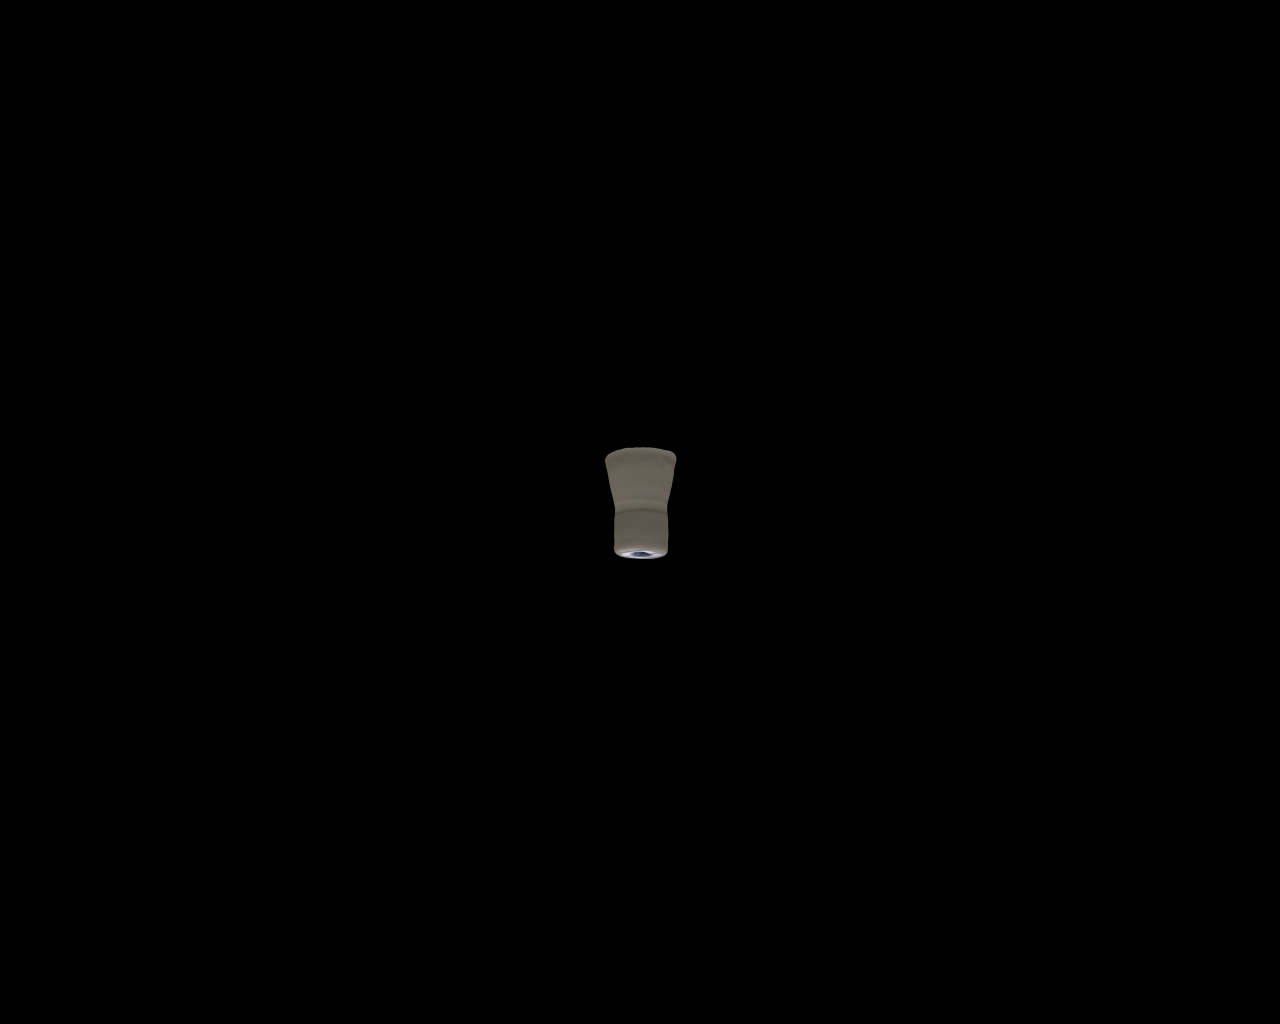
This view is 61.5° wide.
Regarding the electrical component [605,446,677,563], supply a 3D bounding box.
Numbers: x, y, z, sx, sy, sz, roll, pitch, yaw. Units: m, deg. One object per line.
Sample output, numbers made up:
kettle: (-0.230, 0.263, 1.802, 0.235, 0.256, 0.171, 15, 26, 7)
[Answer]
electrical component: (0.001, -0.003, 0.650, 0.044, 0.065, 0.044, 0, -14, 0)
